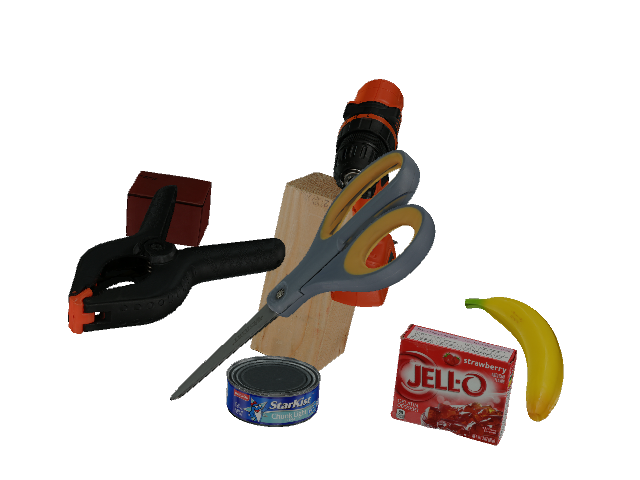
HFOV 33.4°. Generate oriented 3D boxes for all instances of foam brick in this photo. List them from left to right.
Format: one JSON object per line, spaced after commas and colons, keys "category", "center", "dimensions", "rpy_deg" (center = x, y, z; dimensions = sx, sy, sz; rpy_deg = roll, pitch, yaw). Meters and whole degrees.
{"category": "foam brick", "center": [-0.154, -0.033, 1.089], "dimensions": [0.078, 0.051, 0.053], "rpy_deg": [9, 31, 3]}

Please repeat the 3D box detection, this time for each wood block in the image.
{"category": "wood block", "center": [-0.005, 0.036, 1.243], "dimensions": [0.090, 0.206, 0.090], "rpy_deg": [20, 20, 19]}

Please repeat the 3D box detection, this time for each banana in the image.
{"category": "banana", "center": [0.219, 0.116, 1.134], "dimensions": [0.069, 0.037, 0.198], "rpy_deg": [-26, 35, 2]}

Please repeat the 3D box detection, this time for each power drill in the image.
{"category": "power drill", "center": [0.042, -0.035, 0.981], "dimensions": [0.057, 0.188, 0.184], "rpy_deg": [8, 32, 9]}

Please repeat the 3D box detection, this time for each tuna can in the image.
{"category": "tuna can", "center": [-0.043, 0.137, 0.971], "dimensions": [0.086, 0.034, 0.086], "rpy_deg": [3, 17, -1]}

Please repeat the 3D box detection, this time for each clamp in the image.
{"category": "clamp", "center": [-0.122, 0.011, 0.770], "dimensions": [0.120, 0.039, 0.171], "rpy_deg": [28, 36, 35]}

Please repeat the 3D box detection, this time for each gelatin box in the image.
{"category": "gelatin box", "center": [0.103, 0.112, 0.832], "dimensions": [0.089, 0.073, 0.030], "rpy_deg": [13, 23, 18]}

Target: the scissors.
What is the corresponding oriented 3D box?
{"category": "scissors", "center": [-0.007, 0.035, 0.599], "dimensions": [0.016, 0.202, 0.096], "rpy_deg": [38, 3, -33]}
